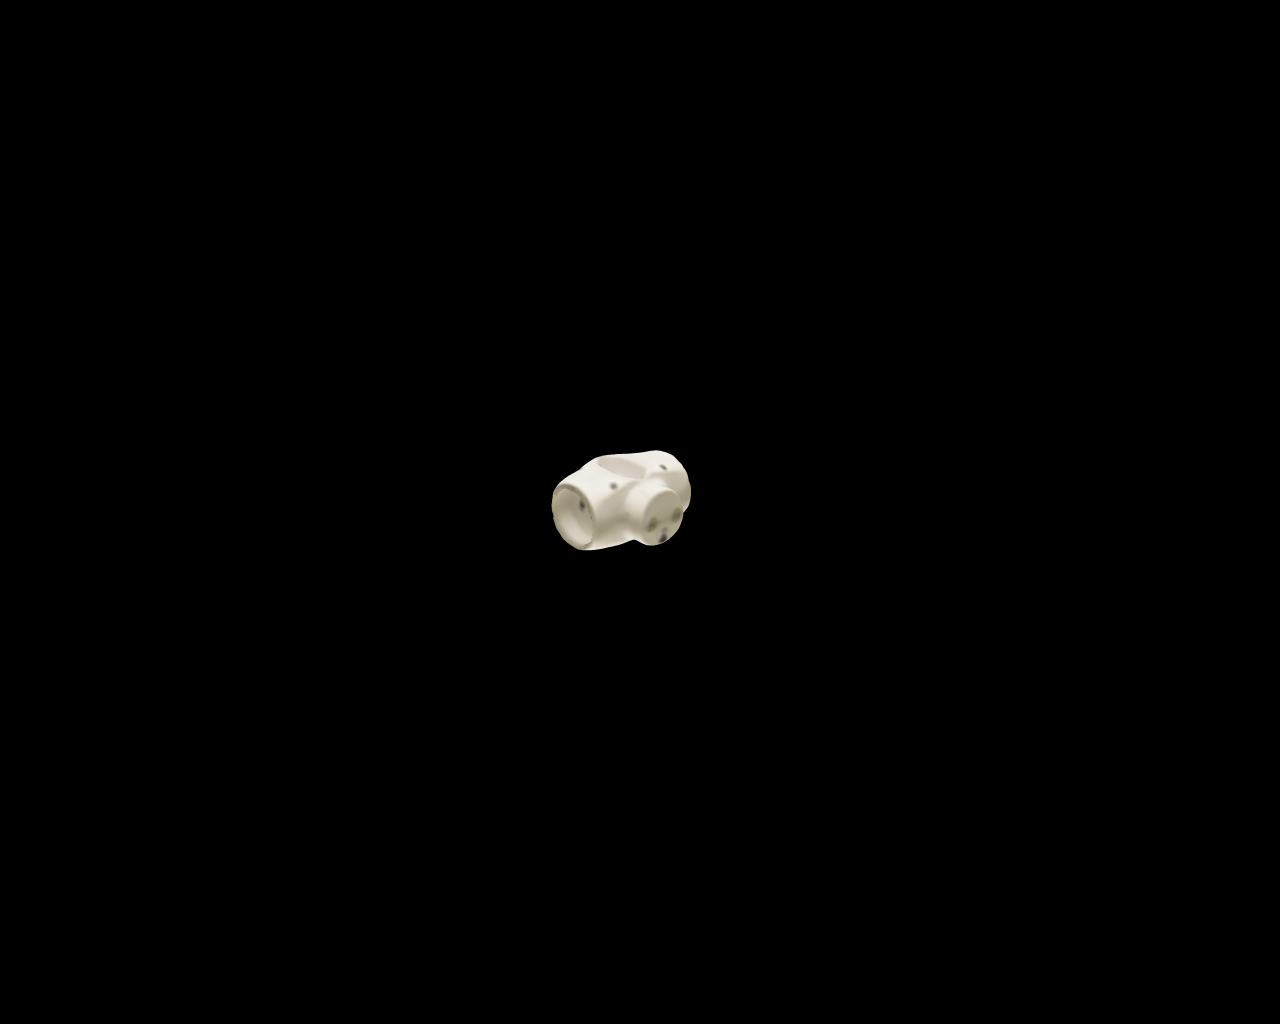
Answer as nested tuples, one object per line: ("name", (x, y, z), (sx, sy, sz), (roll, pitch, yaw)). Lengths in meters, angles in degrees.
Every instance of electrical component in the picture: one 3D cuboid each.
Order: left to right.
("electrical component", (0.001, -0.003, 0.650), (0.077, 0.043, 0.079), (-20, 32, -36))
